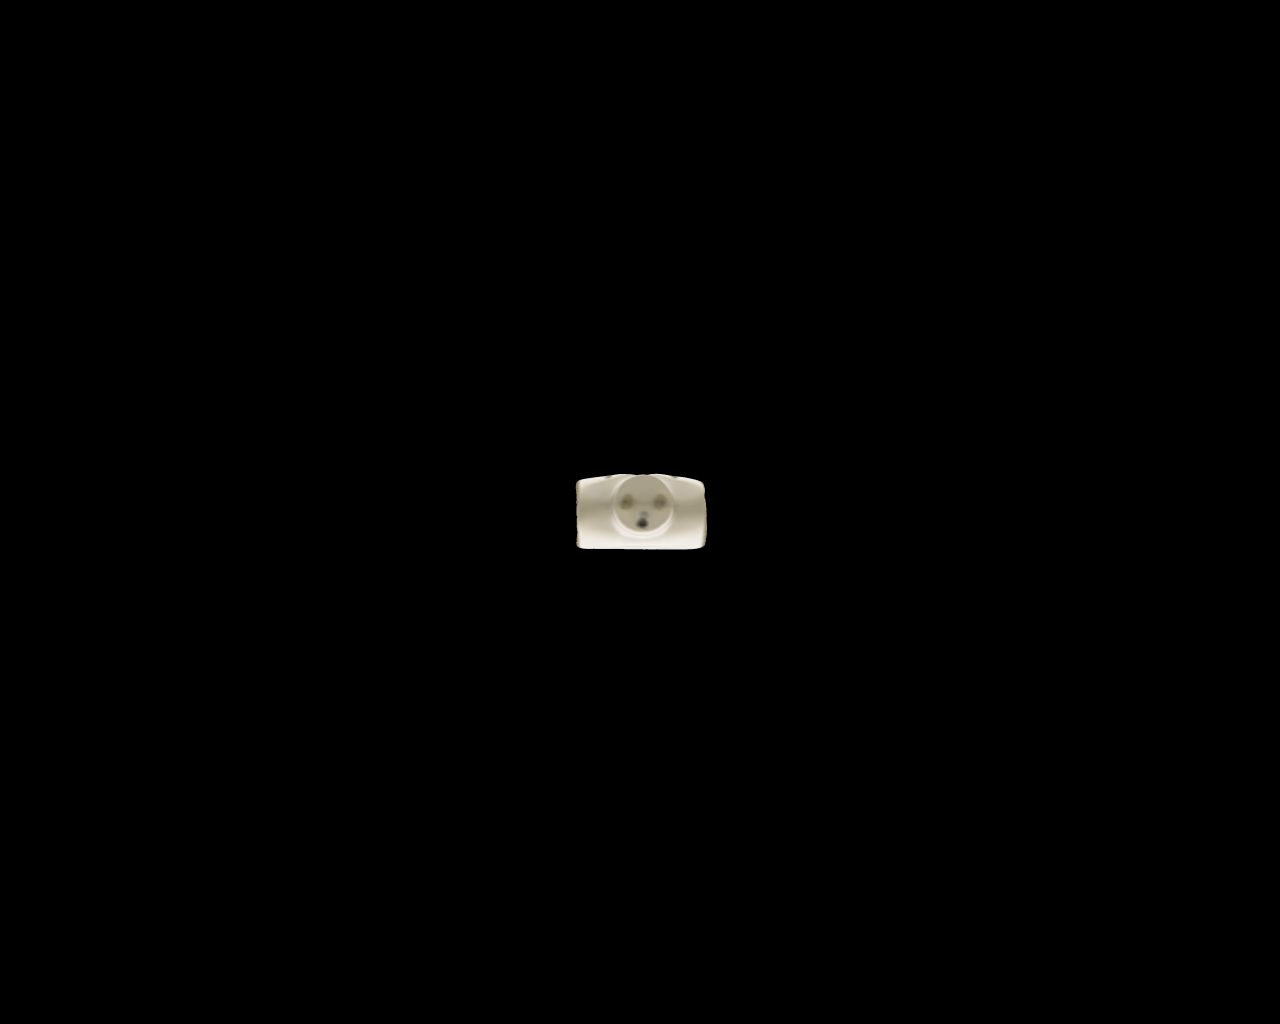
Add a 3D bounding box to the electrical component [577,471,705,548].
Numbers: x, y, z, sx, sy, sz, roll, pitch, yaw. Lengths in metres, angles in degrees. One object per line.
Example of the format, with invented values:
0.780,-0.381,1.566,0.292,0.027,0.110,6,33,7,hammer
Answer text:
0.001,-0.003,0.650,0.077,0.043,0.079,0,-11,-2,electrical component
